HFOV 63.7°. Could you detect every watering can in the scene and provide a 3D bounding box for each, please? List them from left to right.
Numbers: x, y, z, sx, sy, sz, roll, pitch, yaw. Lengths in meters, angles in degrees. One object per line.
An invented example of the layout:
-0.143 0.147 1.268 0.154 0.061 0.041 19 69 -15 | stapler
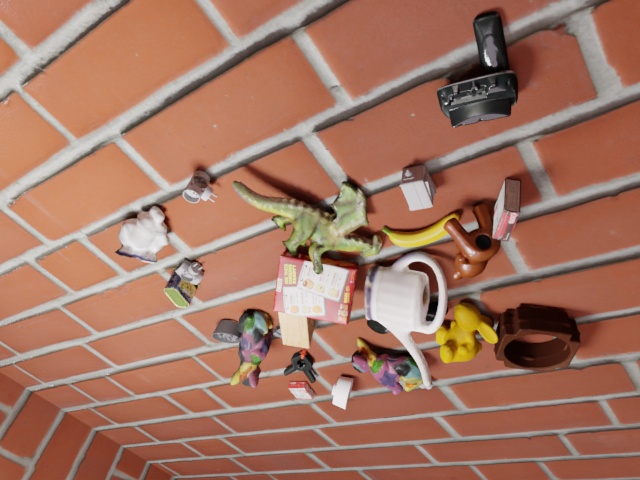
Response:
0.218 0.197 1.361 0.225 0.104 0.346 8 96 28 | watering can

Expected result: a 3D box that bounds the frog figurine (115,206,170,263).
-0.491 -0.028 1.454 0.137 0.123 0.158 22 100 5 | frog figurine

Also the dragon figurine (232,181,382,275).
0.004 -0.064 1.276 0.240 0.125 0.405 -36 120 20 | dragon figurine
